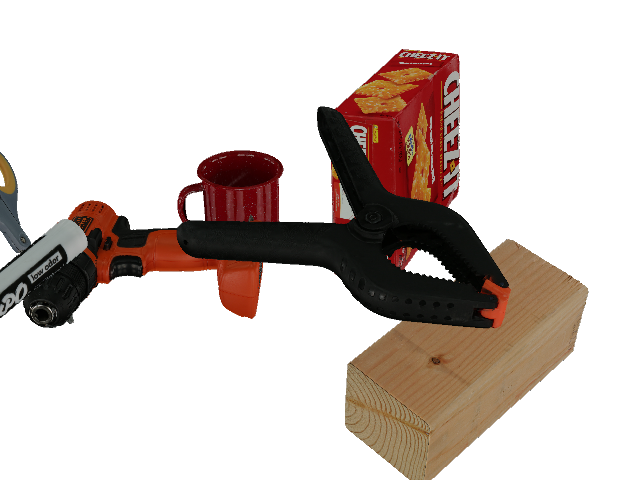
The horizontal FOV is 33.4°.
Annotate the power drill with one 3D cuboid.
[{"bbox_3d":[-0.144,0.023,0.906,0.187,0.057,0.184,6,28,0],"label":"power drill"}]

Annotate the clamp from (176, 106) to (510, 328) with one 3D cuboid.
[{"bbox_3d":[0.023,0.001,0.692,0.210,0.036,0.164,36,57,27],"label":"clamp"}]

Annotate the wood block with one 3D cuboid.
[{"bbox_3d":[0.124,0.099,0.908,0.205,0.090,0.091,-34,53,-30],"label":"wood block"}]

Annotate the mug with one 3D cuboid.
[{"bbox_3d":[-0.098,-0.040,1.163,0.117,0.081,0.093,-10,32,-17],"label":"mug"}]

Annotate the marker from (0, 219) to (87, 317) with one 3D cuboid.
[{"bbox_3d":[-0.156,0.030,0.500,0.020,0.020,0.121,0,33,39],"label":"marker"}]

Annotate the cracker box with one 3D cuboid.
[{"bbox_3d":[0.079,-0.079,1.045,0.072,0.164,0.213,8,28,21],"label":"cracker box"}]

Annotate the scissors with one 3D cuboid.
[{"bbox_3d":[-0.300,-0.015,1.072,0.016,0.201,0.096,-25,28,24],"label":"scissors"}]
